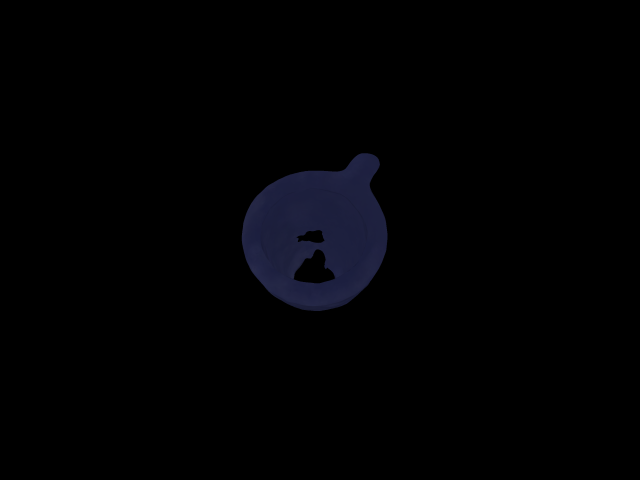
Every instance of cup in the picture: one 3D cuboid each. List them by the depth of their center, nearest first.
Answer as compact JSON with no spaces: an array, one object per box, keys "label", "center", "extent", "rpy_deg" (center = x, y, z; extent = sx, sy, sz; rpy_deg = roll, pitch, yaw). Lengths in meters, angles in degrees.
[{"label":"cup","center":[0.004,0.001,0.400],"extent":[0.091,0.095,0.118],"rpy_deg":[30,70,12]}]
